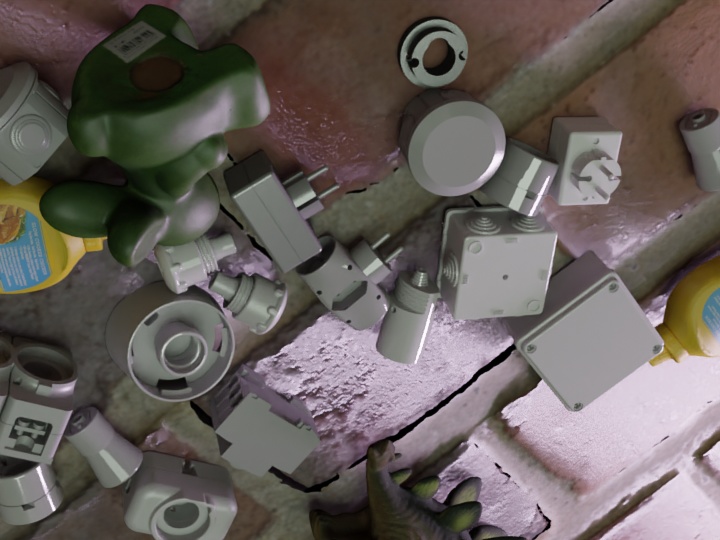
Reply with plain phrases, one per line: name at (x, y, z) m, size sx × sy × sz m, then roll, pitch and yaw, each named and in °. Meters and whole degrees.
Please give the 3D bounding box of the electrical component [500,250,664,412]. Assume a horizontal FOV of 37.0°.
electrical component at (0.204, 0.057, 0.985) m, size 0.109 × 0.056 × 0.108 m, roll -38°, pitch 121°, yaw 7°

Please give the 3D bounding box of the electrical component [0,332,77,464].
electrical component at (-0.304, 0.085, 0.838) m, size 0.150 × 0.089 × 0.061 m, roll 18°, pitch 112°, yaw -24°

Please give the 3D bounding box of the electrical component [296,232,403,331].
electrical component at (0.000, 0.000, 0.903) m, size 0.079 × 0.043 × 0.077 m, roll -40°, pitch 121°, yaw 7°

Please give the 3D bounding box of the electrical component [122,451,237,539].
electrical component at (-0.162, 0.208, 0.964) m, size 0.095 × 0.059 × 0.053 m, roll 18°, pitch 112°, yaw -24°

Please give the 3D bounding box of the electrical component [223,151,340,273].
electrical component at (-0.053, -0.056, 0.855) m, size 0.076 × 0.047 × 0.083 m, roll -31°, pitch 122°, yaw 3°

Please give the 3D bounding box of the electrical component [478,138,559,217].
electrical component at (0.132, -0.078, 0.892) m, size 0.055 × 0.055 × 0.047 m, roll 18°, pitch 108°, yaw -24°

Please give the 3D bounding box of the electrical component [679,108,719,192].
electrical component at (0.303, -0.106, 0.931) m, size 0.044 × 0.044 × 0.065 m, roll -30°, pitch 117°, yaw 2°

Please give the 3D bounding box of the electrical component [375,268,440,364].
electrical component at (0.044, 0.036, 0.936) m, size 0.043 × 0.043 × 0.081 m, roll 6°, pitch 116°, yaw -18°

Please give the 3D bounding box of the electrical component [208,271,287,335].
electrical component at (-0.095, 0.022, 0.889) m, size 0.062 × 0.048 × 0.048 m, roll 28°, pitch 108°, yaw -20°

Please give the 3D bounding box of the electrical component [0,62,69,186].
electrical component at (-0.246, -0.103, 0.757) m, size 0.080 × 0.080 × 0.051 m, roll -39°, pitch 126°, yaw 8°

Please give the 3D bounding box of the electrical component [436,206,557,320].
electrical component at (0.118, -0.005, 0.928) m, size 0.100 × 0.048 × 0.099 m, roll -3°, pitch 122°, yaw -14°

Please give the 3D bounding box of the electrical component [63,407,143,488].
electrical component at (-0.224, 0.150, 0.926) m, size 0.044 × 0.044 × 0.065 m, roll -32°, pitch 117°, yaw 3°

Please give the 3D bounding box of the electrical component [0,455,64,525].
electrical component at (-0.287, 0.181, 0.918) m, size 0.055 × 0.055 × 0.047 m, roll -14°, pitch 117°, yaw -8°

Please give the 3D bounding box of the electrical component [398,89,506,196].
electrical component at (0.072, -0.104, 0.861) m, size 0.080 × 0.051 × 0.080 m, roll -7°, pitch 120°, yaw -12°

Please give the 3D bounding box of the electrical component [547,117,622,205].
electrical component at (0.191, -0.083, 0.891) m, size 0.047 × 0.076 × 0.065 m, roll -3°, pitch 119°, yaw -14°

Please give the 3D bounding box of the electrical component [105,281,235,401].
electrical component at (-0.156, 0.059, 0.895) m, size 0.099 × 0.064 × 0.099 m, roll -9°, pitch 112°, yaw -23°

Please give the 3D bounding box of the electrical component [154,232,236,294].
electrical component at (-0.131, -0.012, 0.861) m, size 0.062 × 0.048 × 0.048 m, roll -21°, pitch 122°, yaw -12°
